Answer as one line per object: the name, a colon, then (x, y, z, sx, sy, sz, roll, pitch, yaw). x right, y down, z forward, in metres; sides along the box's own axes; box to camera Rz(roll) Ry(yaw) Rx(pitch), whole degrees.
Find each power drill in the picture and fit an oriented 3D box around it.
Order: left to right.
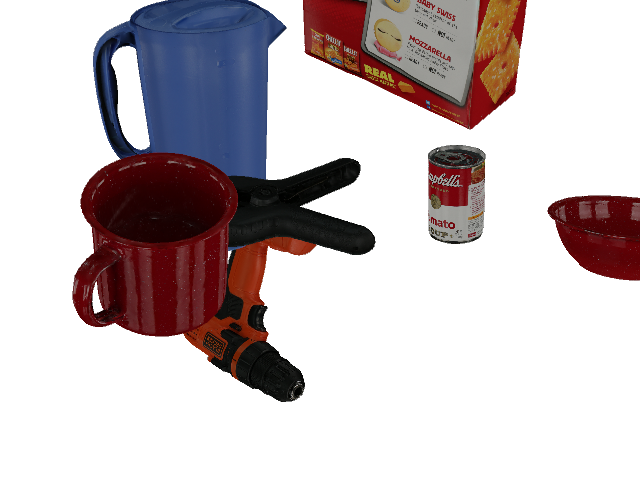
power drill: (-0.064, 0.064, 1.167, 0.185, 0.188, 0.057, 27, 10, 39)

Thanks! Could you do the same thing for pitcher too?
pitcher: (-0.124, -0.113, 1.066, 0.149, 0.243, 0.144, 13, 30, 25)

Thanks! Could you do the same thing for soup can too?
soup can: (0.163, -0.056, 1.282, 0.068, 0.102, 0.068, -2, 27, 1)

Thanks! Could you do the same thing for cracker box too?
cracker box: (0.067, -0.208, 0.762, 0.164, 0.214, 0.072, 30, 52, 29)

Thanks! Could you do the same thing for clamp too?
clamp: (-0.038, -0.032, 0.884, 0.171, 0.039, 0.120, 4, 31, 3)

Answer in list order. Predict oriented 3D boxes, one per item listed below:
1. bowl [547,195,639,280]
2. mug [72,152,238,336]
bowl: (0.308, 0.000, 1.072, 0.162, 0.055, 0.162, 1, 17, -1)
mug: (-0.105, 0.011, 0.653, 0.093, 0.081, 0.117, 25, 44, 22)
